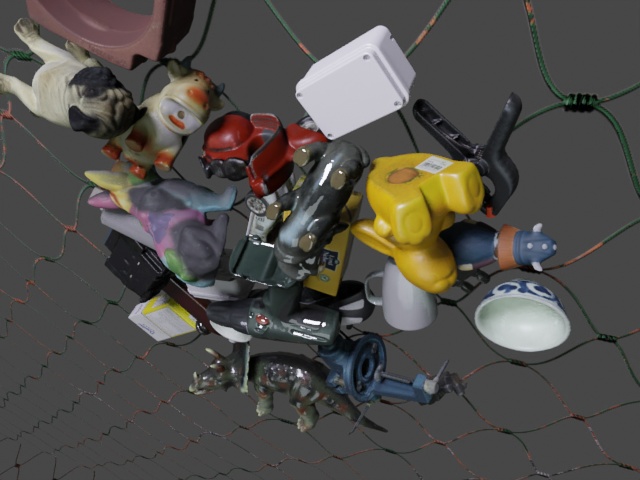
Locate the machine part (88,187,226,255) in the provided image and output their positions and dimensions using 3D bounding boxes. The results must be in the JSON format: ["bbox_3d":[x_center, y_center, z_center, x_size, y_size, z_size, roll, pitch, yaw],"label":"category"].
[{"bbox_3d":[-0.271,-0.024,0.897,0.243,0.079,0.079,28,140,-1],"label":"machine part"}]

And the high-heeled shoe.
[{"bbox_3d":[-0.034,0.099,0.898,0.249,0.086,0.145,9,145,4],"label":"high-heeled shoe"}]

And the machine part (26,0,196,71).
[{"bbox_3d":[-0.230,-0.302,0.567,0.201,0.087,0.201,26,141,-3],"label":"machine part"}]

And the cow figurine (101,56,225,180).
[{"bbox_3d":[-0.198,-0.155,0.695,0.085,0.127,0.195,34,157,-31],"label":"cow figurine"}]

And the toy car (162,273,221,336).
[{"bbox_3d":[-0.253,0.110,1.051,0.202,0.053,0.089,44,127,-15],"label":"toy car"}]

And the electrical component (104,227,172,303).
[{"bbox_3d":[-0.326,0.030,0.967,0.134,0.058,0.115,44,125,5],"label":"electrical component"}]

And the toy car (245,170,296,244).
[{"bbox_3d":[-0.078,-0.032,0.789,0.056,0.073,0.201,26,141,4],"label":"toy car"}]

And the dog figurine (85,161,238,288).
[{"bbox_3d":[-0.245,-0.034,0.803,0.219,0.191,0.108,13,147,-9],"label":"dog figurine"}]

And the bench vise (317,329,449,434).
[{"bbox_3d":[0.105,0.251,0.964,0.241,0.129,0.223,4,131,37],"label":"bench vise"}]

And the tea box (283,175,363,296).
[{"bbox_3d":[-0.002,-0.002,0.787,0.098,0.068,0.169,17,139,10],"label":"tea box"}]

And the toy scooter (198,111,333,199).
[{"bbox_3d":[-0.082,-0.104,0.667,0.184,0.135,0.075,4,138,26],"label":"toy scooter"}]

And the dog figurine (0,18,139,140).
[{"bbox_3d":[-0.280,-0.170,0.671,0.191,0.172,0.121,32,106,18],"label":"dog figurine"}]

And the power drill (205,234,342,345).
[{"bbox_3d":[-0.084,0.087,0.810,0.232,0.086,0.207,11,137,11],"label":"power drill"}]

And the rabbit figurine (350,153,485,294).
[{"bbox_3d":[0.110,-0.010,0.651,0.163,0.122,0.173,18,140,49],"label":"rabbit figurine"}]

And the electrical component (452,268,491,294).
[{"bbox_3d":[0.193,0.040,0.768,0.094,0.021,0.063,33,140,-10],"label":"electrical component"}]

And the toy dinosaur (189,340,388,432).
[{"bbox_3d":[-0.056,0.289,1.103,0.405,0.131,0.192,7,138,12],"label":"toy dinosaur"}]

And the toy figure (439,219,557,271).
[{"bbox_3d":[0.220,0.006,0.687,0.155,0.058,0.064,4,111,29],"label":"toy figure"}]

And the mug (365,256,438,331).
[{"bbox_3d":[0.120,0.066,0.798,0.110,0.081,0.107,10,127,28],"label":"mug"}]

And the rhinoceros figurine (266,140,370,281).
[{"bbox_3d":[-0.007,-0.033,0.648,0.073,0.112,0.190,32,117,15],"label":"rhinoceros figurine"}]

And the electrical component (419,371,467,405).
[{"bbox_3d":[0.219,0.272,0.976,0.102,0.078,0.045,-38,86,42],"label":"electrical component"}]
